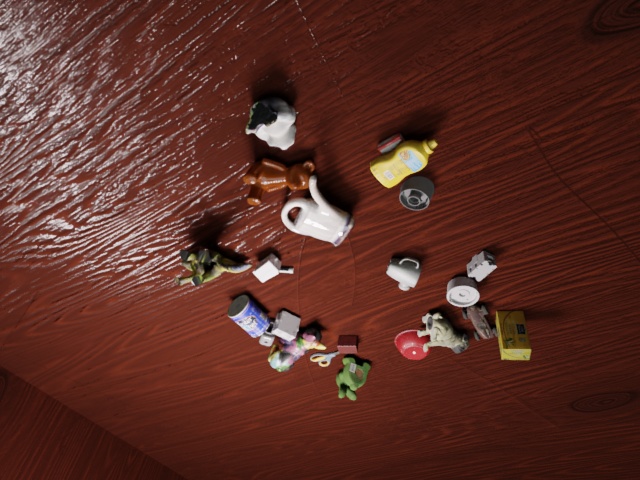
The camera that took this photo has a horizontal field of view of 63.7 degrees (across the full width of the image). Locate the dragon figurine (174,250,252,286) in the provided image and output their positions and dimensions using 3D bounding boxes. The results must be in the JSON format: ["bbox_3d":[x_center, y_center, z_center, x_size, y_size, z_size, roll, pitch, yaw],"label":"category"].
[{"bbox_3d":[-0.339,0.084,1.771,0.410,0.243,0.122,0,94,28],"label":"dragon figurine"}]

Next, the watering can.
[{"bbox_3d":[0.005,-0.080,1.581,0.224,0.106,0.342,21,154,-11],"label":"watering can"}]

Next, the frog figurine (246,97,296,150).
[{"bbox_3d":[-0.119,-0.325,1.437,0.136,0.125,0.159,-35,155,24],"label":"frog figurine"}]
